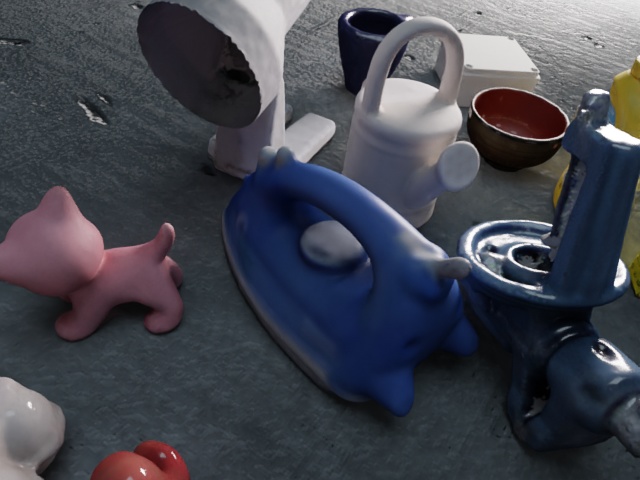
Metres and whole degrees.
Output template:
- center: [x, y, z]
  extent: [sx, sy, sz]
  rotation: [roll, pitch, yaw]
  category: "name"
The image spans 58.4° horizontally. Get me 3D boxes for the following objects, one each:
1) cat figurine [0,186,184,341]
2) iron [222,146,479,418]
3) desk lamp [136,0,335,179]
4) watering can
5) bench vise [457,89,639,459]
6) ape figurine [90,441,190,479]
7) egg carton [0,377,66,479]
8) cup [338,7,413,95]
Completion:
- center: [-0.166, 0.014, 0.416]
  extent: [0.128, 0.118, 0.067]
  rotation: [-6, 46, -15]
  category: "cat figurine"
- center: [0.004, 0.002, 0.441]
  extent: [0.119, 0.141, 0.257]
  rotation: [-31, 57, -34]
  category: "iron"
- center: [-0.063, -0.159, 0.543]
  extent: [0.117, 0.213, 0.203]
  rotation: [24, 46, 15]
  category: "desk lamp"
- center: [0.083, -0.104, 0.525]
  extent: [0.101, 0.194, 0.172]
  rotation: [-30, 56, -33]
  category: "watering can"
- center: [0.183, 0.026, 0.390]
  extent: [0.122, 0.220, 0.207]
  rotation: [-18, 50, -26]
  category: "bench vise"
- center: [-0.100, 0.145, 0.311]
  extent: [0.076, 0.092, 0.078]
  rotation: [32, 48, 22]
  category: "ape figurine"
- center: [-0.226, 0.132, 0.318]
  extent: [0.150, 0.069, 0.107]
  rotation: [-1, 45, -11]
  category: "egg carton"
- center: [0.071, -0.237, 0.732]
  extent: [0.118, 0.095, 0.091]
  rotation: [-31, 56, -34]
  category: "cup"
